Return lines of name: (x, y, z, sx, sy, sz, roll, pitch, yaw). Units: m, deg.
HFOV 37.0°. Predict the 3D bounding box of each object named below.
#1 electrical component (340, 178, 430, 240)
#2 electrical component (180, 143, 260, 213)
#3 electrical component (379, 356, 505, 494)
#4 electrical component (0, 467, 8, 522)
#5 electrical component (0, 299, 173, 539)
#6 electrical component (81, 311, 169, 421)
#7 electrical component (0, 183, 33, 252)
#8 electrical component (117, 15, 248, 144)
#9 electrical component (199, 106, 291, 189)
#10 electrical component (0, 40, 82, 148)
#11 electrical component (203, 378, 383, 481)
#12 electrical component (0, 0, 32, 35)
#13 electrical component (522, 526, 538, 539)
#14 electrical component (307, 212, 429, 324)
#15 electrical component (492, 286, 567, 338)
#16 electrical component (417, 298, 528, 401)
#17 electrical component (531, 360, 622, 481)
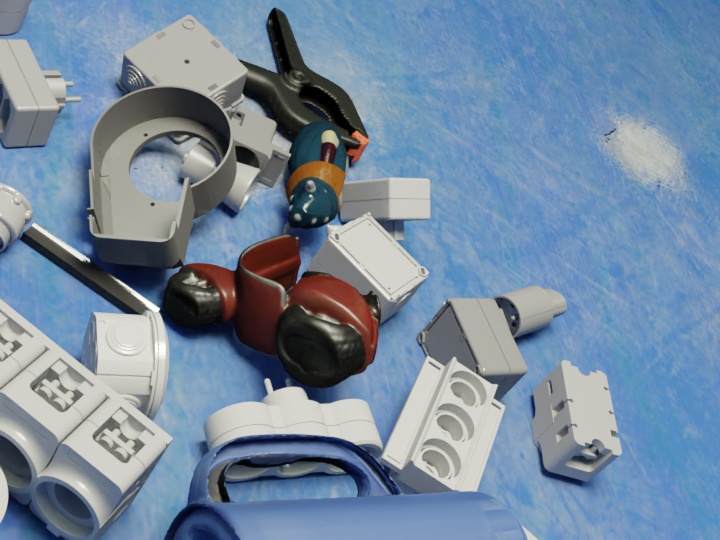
electrical component: (0.023, -0.046, 1.011, 0.047, 0.083, 0.075, -2, 92, -35)
electrical component: (-0.128, -0.085, 0.965, 0.065, 0.044, 0.044, 28, 42, -2)
electrical component: (0.063, 0.137, 0.868, 0.079, 0.063, 0.121, 33, 41, -3)
electrical component: (-0.260, 0.145, 0.655, 0.080, 0.051, 0.080, 18, 44, -19)
electrical component: (-0.210, 0.104, 0.697, 0.150, 0.089, 0.061, 38, 41, 3)
electrical component: (-0.168, 0.068, 0.767, 0.051, 0.080, 0.080, 5, 49, -23)
electrical component: (-0.280, -0.032, 0.813, 0.048, 0.048, 0.062, 25, 49, -12)
electrical component: (-0.165, -0.181, 1.005, 0.100, 0.048, 0.100, 44, 59, 10)
electrical component: (-0.108, -0.117, 1.007, 0.081, 0.042, 0.063, 24, 39, -14)
electrical component: (-0.277, -0.152, 0.922, 0.076, 0.047, 0.083, -9, 58, -39)
electrical component: (-0.054, 0.114, 0.820, 0.138, 0.052, 0.073, 3, 51, -32)
electrical component: (-0.327, -0.247, 0.977, 0.055, 0.047, 0.055, 18, 44, -19)
electrical component: (0.127, 0.247, 0.819, 0.089, 0.050, 0.056, 41, 41, 6)
electrical component: (0.000, 0.000, 0.956, 0.096, 0.061, 0.062, 46, 43, 11)
electrical component: (0.165, 0.038, 1.043, 0.081, 0.043, 0.043, -14, 61, -41)
electrical component: (0.100, 0.068, 0.958, 0.061, 0.061, 0.096, 1, 52, -33)
electrical component: (0.190, 0.136, 0.959, 0.050, 0.055, 0.089, 18, 44, -19)
